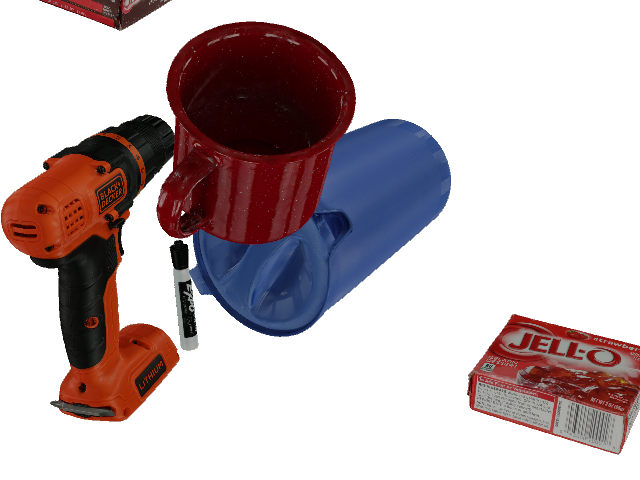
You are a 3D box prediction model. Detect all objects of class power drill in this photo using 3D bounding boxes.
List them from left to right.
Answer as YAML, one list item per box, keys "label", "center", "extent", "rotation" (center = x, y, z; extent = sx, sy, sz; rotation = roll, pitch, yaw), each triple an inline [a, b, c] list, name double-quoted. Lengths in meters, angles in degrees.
- label: "power drill"
  center: [-0.147, 0.017, 0.756]
  extent: [0.057, 0.188, 0.184]
  rotation: [4, 26, 22]

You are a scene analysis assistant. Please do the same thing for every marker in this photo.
- label: "marker"
  center: [-0.141, 0.057, 1.107]
  extent: [0.020, 0.121, 0.020]
  rotation: [-3, 23, 1]

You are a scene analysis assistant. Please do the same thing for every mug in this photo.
- label: "mug"
  center: [-0.041, -0.044, 0.546]
  extent: [0.093, 0.117, 0.082]
  rotation: [33, -34, 12]

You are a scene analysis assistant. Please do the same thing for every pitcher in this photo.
- label: "pitcher"
  center: [0.005, -0.021, 0.925]
  extent: [0.149, 0.145, 0.242]
  rotation: [26, 33, 24]

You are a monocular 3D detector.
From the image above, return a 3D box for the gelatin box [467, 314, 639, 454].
- label: "gelatin box"
  center: [0.138, 0.078, 0.608]
  extent: [0.089, 0.030, 0.073]
  rotation: [14, 30, 25]

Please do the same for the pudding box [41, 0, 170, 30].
- label: "pudding box"
  center: [-0.162, -0.208, 0.822]
  extent: [0.090, 0.039, 0.113]
  rotation: [22, 34, 12]
